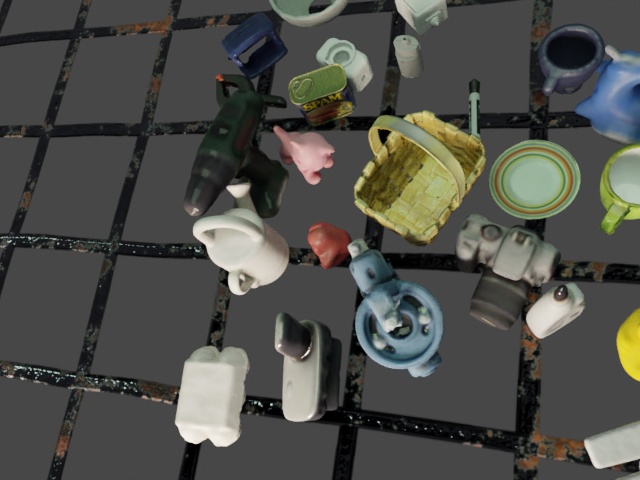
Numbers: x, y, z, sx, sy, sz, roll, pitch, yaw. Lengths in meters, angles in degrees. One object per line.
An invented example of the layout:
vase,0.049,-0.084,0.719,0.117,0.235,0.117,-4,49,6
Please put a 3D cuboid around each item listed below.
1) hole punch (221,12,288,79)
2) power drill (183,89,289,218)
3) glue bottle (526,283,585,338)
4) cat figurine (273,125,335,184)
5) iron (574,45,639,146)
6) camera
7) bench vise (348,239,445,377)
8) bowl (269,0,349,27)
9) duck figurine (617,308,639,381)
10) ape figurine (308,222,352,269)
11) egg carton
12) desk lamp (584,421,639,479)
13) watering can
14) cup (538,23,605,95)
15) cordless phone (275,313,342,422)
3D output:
hole punch,-0.135,-0.381,1.091,0.108,0.091,0.101,-36,65,3
power drill,-0.128,-0.115,0.932,0.075,0.209,0.230,8,75,21
glue bottle,0.308,0.084,0.742,0.078,0.173,0.037,-33,65,5
cat figurine,-0.028,-0.154,0.964,0.127,0.118,0.067,38,86,25
iron,0.502,-0.196,0.794,0.257,0.142,0.119,25,81,24
camera,0.250,0.047,0.814,0.142,0.101,0.137,23,80,23
bench vise,0.080,0.089,0.789,0.121,0.220,0.207,-47,65,-2
bowl,-0.009,-0.467,1.089,0.167,0.075,0.167,-6,70,16
duck figurine,0.429,0.130,0.736,0.077,0.086,0.104,13,76,22
ape figurine,0.008,0.003,0.912,0.076,0.092,0.078,-4,70,17
egg carton,-0.166,0.243,0.898,0.107,0.069,0.150,-1,71,18
desk lamp,0.422,0.241,0.629,0.203,0.214,0.118,-23,66,9
watering can,-0.130,-0.006,0.903,0.101,0.194,0.172,-25,66,9
cup,0.376,-0.257,0.881,0.091,0.095,0.118,30,83,24
cordless phone,-0.036,0.180,0.814,0.094,0.185,0.147,-6,70,16
